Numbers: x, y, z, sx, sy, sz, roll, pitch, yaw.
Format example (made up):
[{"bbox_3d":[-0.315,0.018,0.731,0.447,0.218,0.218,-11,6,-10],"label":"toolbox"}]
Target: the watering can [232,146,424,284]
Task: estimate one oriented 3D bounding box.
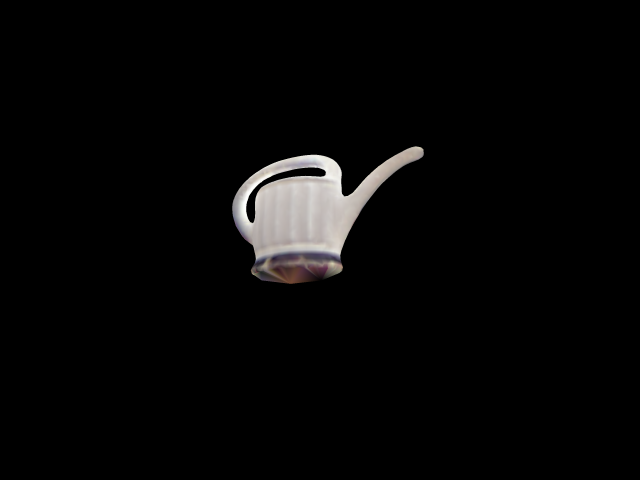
[{"bbox_3d":[0.003,-0.043,0.850,0.346,0.228,0.103,-7,-19,22],"label":"watering can"}]
